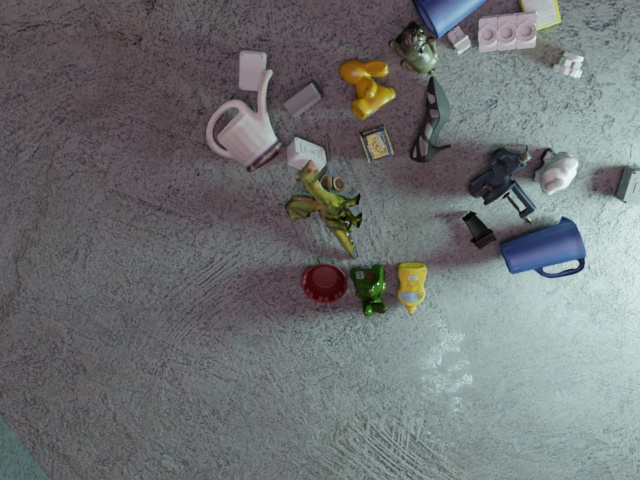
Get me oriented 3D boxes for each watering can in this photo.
[{"bbox_3d":[-0.203,-0.343,1.570,0.343,0.106,0.222,-33,109,34],"label":"watering can"}]

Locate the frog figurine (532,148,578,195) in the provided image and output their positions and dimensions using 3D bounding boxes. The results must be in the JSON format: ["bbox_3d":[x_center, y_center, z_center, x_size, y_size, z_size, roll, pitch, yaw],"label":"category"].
[{"bbox_3d":[0.729,-0.196,1.570,0.122,0.162,0.135,33,112,-13],"label":"frog figurine"}]

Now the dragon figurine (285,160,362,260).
[{"bbox_3d":[0.005,-0.085,1.684,0.243,0.125,0.400,12,137,17],"label":"dragon figurine"}]
